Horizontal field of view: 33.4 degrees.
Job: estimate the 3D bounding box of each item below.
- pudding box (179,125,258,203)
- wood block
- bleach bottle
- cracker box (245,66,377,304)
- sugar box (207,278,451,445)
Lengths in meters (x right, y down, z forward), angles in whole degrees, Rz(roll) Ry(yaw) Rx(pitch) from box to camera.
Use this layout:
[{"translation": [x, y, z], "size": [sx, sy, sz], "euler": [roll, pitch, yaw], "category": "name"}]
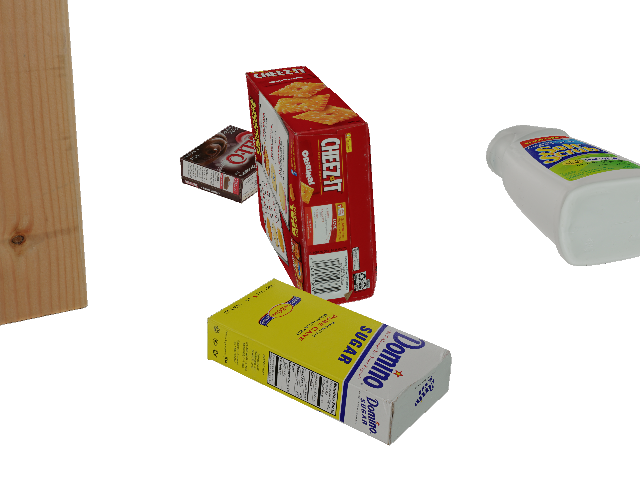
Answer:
[{"translation": [-0.102, -0.094, 1.290], "size": [0.090, 0.039, 0.113], "euler": [18, 37, 23], "category": "pudding box"}, {"translation": [-0.193, -0.063, 0.606], "size": [0.090, 0.206, 0.090], "euler": [-11, 27, -27], "category": "wood block"}, {"translation": [0.199, -0.054, 0.915], "size": [0.102, 0.068, 0.251], "euler": [-9, 20, -11], "category": "bleach bottle"}, {"translation": [-0.011, -0.057, 0.987], "size": [0.072, 0.164, 0.214], "euler": [-9, 24, -11], "category": "cracker box"}, {"translation": [0.006, 0.090, 0.842], "size": [0.176, 0.048, 0.093], "euler": [18, 30, 30], "category": "sugar box"}]
